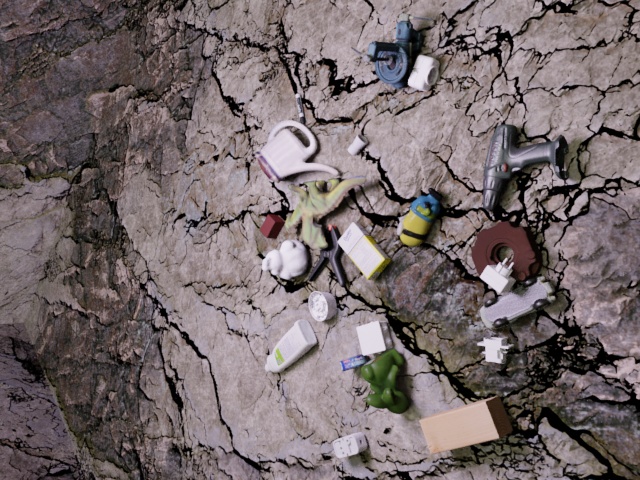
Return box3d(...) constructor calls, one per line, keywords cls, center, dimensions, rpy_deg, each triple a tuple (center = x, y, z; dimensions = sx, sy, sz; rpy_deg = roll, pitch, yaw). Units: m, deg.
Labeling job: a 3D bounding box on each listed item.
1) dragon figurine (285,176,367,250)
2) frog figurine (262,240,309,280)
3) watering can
box3d(cls="dragon figurine", center=(0.005, -0.087, 1.730), dimensions=(0.410, 0.122, 0.242), rpy_deg=(1, 94, 50))
box3d(cls="frog figurine", center=(-0.119, 0.067, 1.786), dimensions=(0.123, 0.159, 0.137), rpy_deg=(18, 98, 39))
box3d(cls="watering can", center=(-0.096, -0.287, 1.825), dimensions=(0.224, 0.102, 0.354), rpy_deg=(-39, 58, 3))
